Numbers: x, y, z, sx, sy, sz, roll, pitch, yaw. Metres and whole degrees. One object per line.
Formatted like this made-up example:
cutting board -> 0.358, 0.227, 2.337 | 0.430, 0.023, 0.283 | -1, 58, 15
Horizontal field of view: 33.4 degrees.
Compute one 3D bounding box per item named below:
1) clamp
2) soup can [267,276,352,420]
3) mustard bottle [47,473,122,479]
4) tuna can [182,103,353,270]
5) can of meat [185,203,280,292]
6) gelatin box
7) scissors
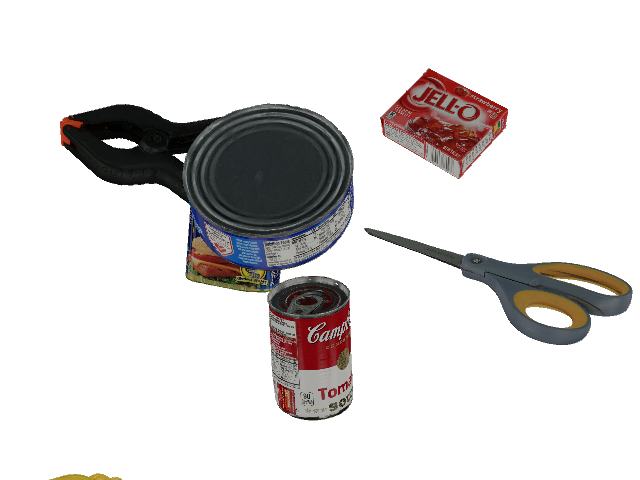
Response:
clamp -> -0.131, -0.082, 0.909 | 0.171, 0.120, 0.039 | 21, -43, 0
soup can -> -0.008, 0.090, 0.892 | 0.068, 0.102, 0.068 | -2, 25, 1
mustard bottle -> -0.222, 0.233, 0.851 | 0.096, 0.058, 0.191 | 8, 15, 28
tuna can -> -0.025, -0.027, 0.544 | 0.086, 0.086, 0.034 | 0, -36, 4
can of meat -> -0.087, 0.002, 1.091 | 0.102, 0.084, 0.057 | 11, 17, 15
gelatin box -> 0.110, -0.106, 0.952 | 0.089, 0.073, 0.030 | 33, -25, 25
scissors -> 0.110, 0.029, 0.737 | 0.202, 0.016, 0.096 | 10, 31, 20
